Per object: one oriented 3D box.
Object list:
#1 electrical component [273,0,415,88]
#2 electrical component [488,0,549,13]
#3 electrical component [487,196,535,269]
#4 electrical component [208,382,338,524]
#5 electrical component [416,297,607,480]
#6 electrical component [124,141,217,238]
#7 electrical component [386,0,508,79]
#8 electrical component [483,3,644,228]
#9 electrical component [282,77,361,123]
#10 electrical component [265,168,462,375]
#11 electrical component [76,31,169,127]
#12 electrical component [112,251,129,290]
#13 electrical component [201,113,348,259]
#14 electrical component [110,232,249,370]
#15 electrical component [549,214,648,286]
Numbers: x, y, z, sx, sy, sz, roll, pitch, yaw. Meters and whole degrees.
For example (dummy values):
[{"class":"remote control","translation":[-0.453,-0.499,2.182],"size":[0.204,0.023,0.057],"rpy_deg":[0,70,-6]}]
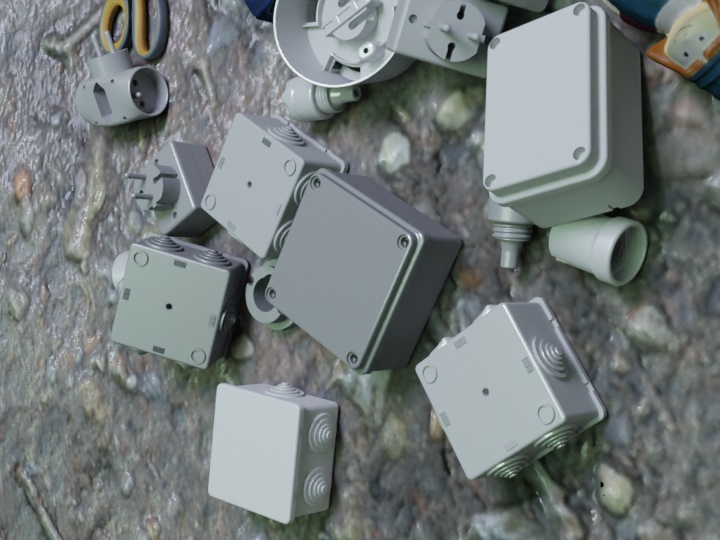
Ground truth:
[{"class":"electrical component","translation":[-0.003,-0.177,0.753],"size":[0.099,0.064,0.099],"rpy_deg":[6,100,34]},{"class":"electrical component","translation":[0.093,-0.248,0.677],"size":[0.089,0.062,0.150],"rpy_deg":[28,107,37]},{"class":"electrical component","translation":[0.098,-0.032,0.688],"size":[0.035,0.035,0.061],"rpy_deg":[10,99,40]},{"class":"electrical component","translation":[-0.065,0.135,0.814],"size":[0.100,0.048,0.099],"rpy_deg":[9,95,40]},{"class":"electrical component","translation":[0.092,0.076,0.682],"size":[0.100,0.048,0.099],"rpy_deg":[-40,64,33]},{"class":"electrical component","translation":[-0.158,-0.066,0.878],"size":[0.047,0.077,0.065],"rpy_deg":[-35,68,35]},{"class":"electrical component","translation":[0.058,-0.152,0.682],"size":[0.076,0.066,0.047],"rpy_deg":[-112,37,-74]},{"class":"electrical component","translation":[0.119,-0.091,0.634],"size":[0.078,0.057,0.113],"rpy_deg":[-15,61,39]},{"class":"electrical component","translation":[-0.026,-0.128,0.795],"size":[0.061,0.035,0.035],"rpy_deg":[0,90,38]},{"class":"electrical component","translation":[0.000,0.000,0.756],"size":[0.109,0.056,0.108],"rpy_deg":[36,112,35]},{"class":"electrical component","translation":[-0.214,-0.169,0.940],"size":[0.077,0.043,0.079],"rpy_deg":[-1,112,40]},{"class":"electrical component","translation":[-0.173,0.001,0.914],"size":[0.065,0.044,0.044],"rpy_deg":[-10,83,35]},{"class":"electrical component","translation":[-0.068,-0.064,0.820],"size":[0.100,0.048,0.099],"rpy_deg":[38,114,34]},{"class":"electrical component","translation":[-0.145,0.025,0.859],"size":[0.100,0.048,0.099],"rpy_deg":[16,101,6]},{"class":"electrical component","translation":[0.143,-0.016,0.647],"size":[0.046,0.040,0.040],"rpy_deg":[23,104,44]}]
